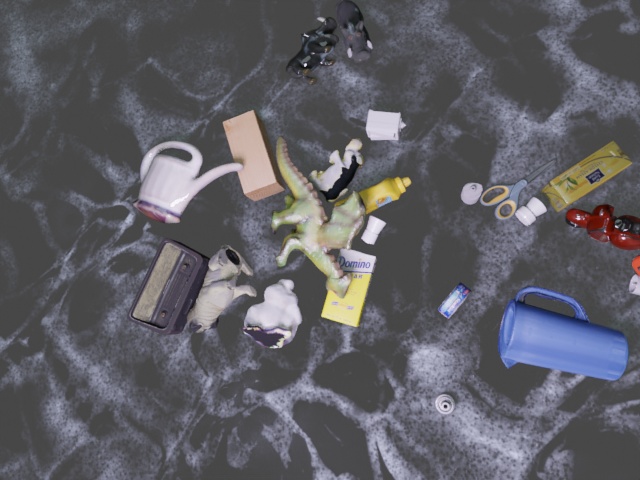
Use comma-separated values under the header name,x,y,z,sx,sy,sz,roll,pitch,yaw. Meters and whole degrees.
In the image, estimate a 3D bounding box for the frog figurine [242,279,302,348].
name,x,y,z,sx,sy,sz,roll,pitch,yaw
frog figurine,-0.112,0.178,1.272,0.137,0.120,0.163,-8,43,18

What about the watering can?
name,x,y,z,sx,sy,sz,roll,pitch,yaw
watering can,-0.364,-0.146,1.346,0.349,0.103,0.225,17,83,32

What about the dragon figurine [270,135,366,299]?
name,x,y,z,sx,sy,sz,roll,pitch,yaw
dragon figurine,0.004,-0.062,1.222,0.242,0.122,0.410,-5,91,30
